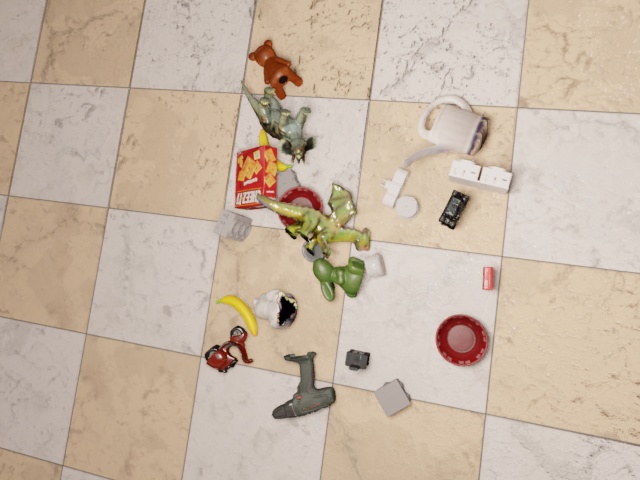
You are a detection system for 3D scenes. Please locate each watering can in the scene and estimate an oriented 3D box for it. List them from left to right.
[{"bbox_3d":[0.419,-0.335,1.684,0.225,0.102,0.354,23,65,15],"label":"watering can"}]

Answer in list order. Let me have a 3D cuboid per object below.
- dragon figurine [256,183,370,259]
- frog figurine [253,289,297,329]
[{"bbox_3d":[0.005,-0.088,1.758,0.410,0.121,0.245,43,75,0],"label":"dragon figurine"},{"bbox_3d":[-0.159,0.243,1.803,0.158,0.123,0.137,-14,88,49],"label":"frog figurine"}]
